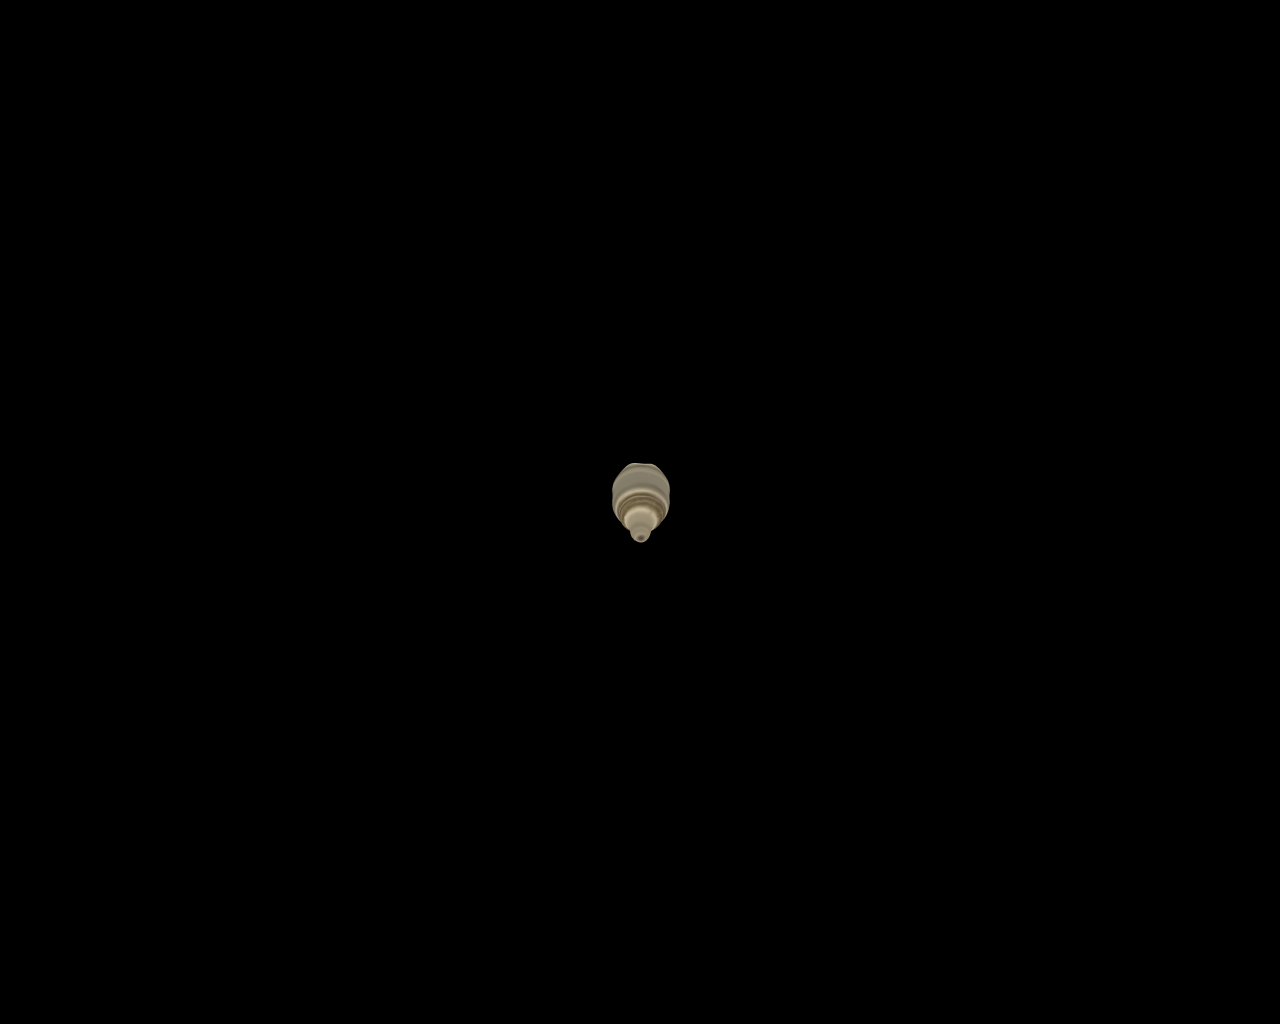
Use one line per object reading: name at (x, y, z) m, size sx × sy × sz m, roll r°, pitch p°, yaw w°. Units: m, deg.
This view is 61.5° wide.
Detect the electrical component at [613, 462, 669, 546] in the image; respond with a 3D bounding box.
electrical component at (0.001, -0.003, 0.650) m, size 0.035 × 0.035 × 0.061 m, roll 0°, pitch 36°, yaw 0°
